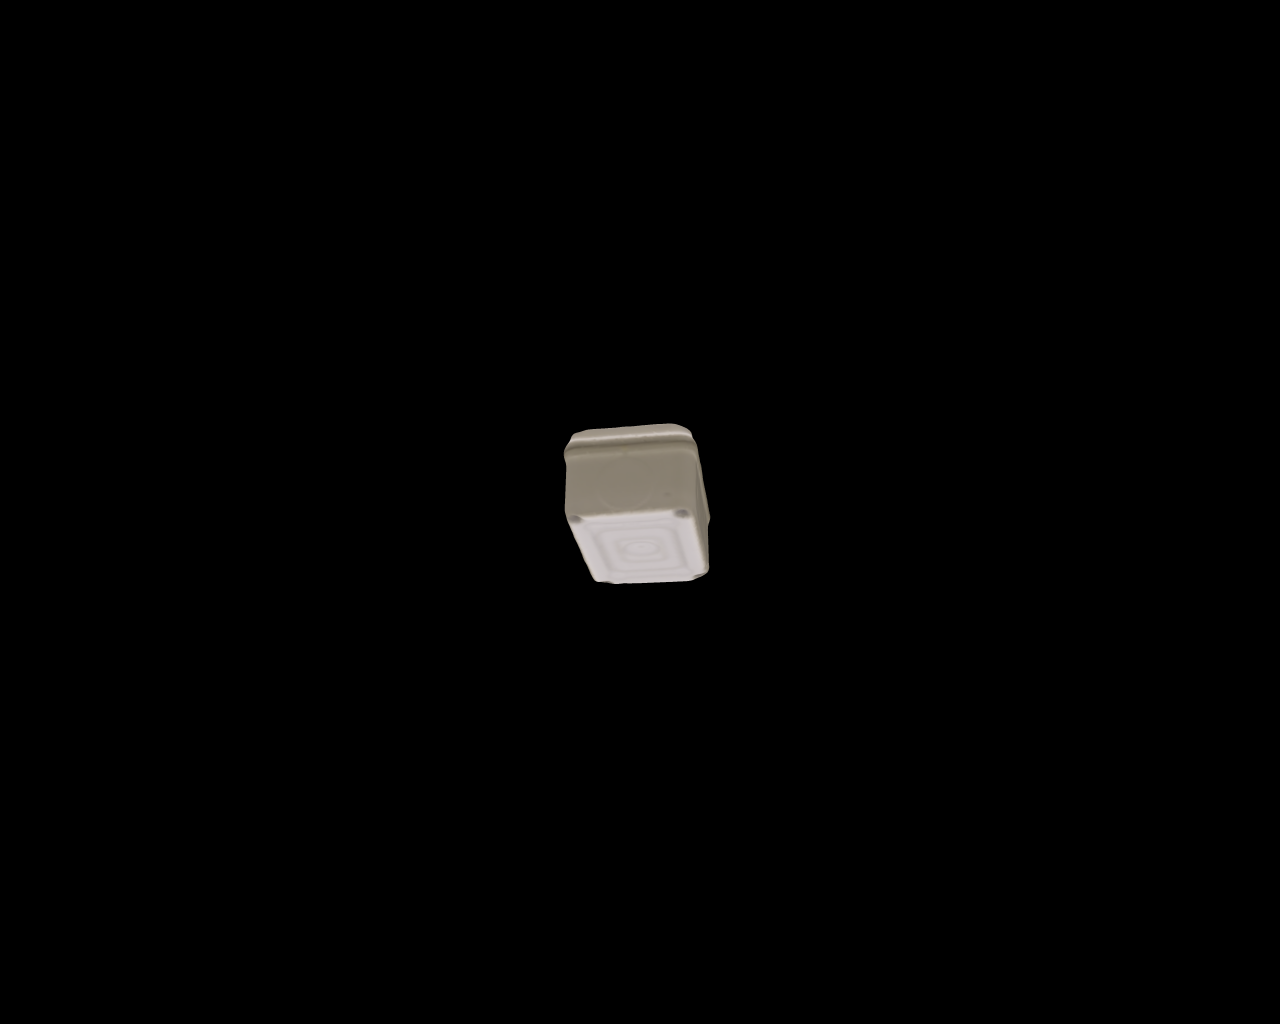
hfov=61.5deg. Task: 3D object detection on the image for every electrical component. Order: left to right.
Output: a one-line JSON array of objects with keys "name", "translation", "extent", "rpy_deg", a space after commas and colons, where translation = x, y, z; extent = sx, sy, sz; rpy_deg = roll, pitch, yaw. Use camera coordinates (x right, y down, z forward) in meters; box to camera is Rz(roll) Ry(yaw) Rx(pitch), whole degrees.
[{"name": "electrical component", "translation": [0.001, -0.003, 0.650], "extent": [0.078, 0.057, 0.113], "rpy_deg": [-3, -26, 7]}]
